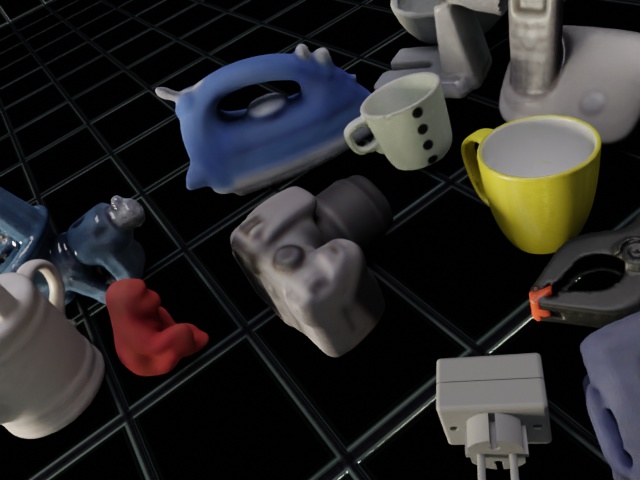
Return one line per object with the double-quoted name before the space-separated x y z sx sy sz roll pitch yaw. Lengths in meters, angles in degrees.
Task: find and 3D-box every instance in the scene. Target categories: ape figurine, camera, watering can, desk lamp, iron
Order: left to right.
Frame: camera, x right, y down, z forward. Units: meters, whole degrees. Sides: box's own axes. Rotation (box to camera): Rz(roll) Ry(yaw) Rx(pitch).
"watering can" -0.277 0.080 0.474 0.101 0.194 0.172 -20 40 5
"ape figurine" -0.153 0.071 0.505 0.076 0.092 0.077 -30 40 -7
"iron" -0.054 -0.158 0.672 0.258 0.142 0.118 -21 39 4
"camera" 0.005 0.002 0.497 0.137 0.101 0.142 -38 41 -17
"desk lamp" 0.141 -0.275 0.649 0.202 0.214 0.118 7 49 32

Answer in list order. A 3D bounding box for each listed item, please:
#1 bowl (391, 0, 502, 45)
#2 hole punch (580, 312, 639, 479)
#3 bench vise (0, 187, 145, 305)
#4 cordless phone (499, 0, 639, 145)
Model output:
"bowl" 0.185 -0.313 0.780 0.167 0.075 0.167 -14 40 12
"hole punch" 0.200 0.087 0.312 0.101 0.091 0.108 -14 40 12
"bench vise" -0.290 -0.017 0.569 0.207 0.220 0.121 -32 40 -9
"cordless phone" 0.234 -0.186 0.526 0.147 0.185 0.094 24 59 42
